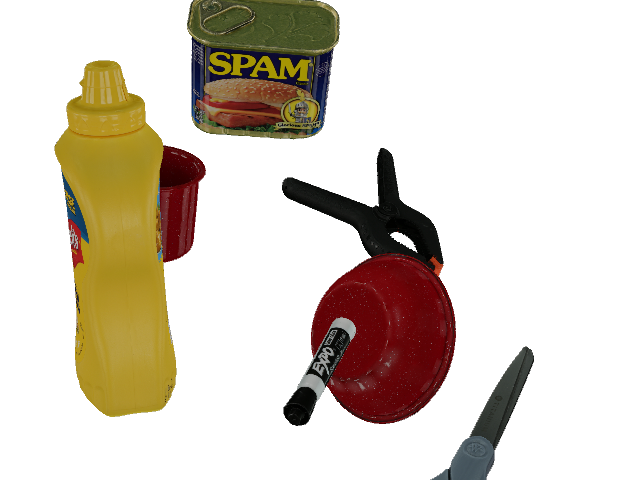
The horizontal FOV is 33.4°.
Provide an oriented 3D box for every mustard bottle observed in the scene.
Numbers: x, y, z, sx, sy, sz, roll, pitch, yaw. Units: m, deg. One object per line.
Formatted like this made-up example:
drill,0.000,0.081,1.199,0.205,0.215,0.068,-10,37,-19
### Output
mustard bottle,-0.114,-0.005,0.595,0.058,0.192,0.096,-5,26,-13

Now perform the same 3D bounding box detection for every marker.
marker,0.000,0.092,0.752,0.020,0.020,0.121,0,26,19

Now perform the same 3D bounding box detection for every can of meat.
can of meat,-0.042,-0.119,0.746,0.102,0.057,0.084,4,-43,-3

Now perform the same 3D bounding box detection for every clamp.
clamp,0.063,-0.026,1.256,0.164,0.036,0.210,-15,51,-28

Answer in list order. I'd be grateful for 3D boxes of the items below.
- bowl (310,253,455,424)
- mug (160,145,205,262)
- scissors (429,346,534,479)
bowl,0.044,0.087,0.987,0.162,0.162,0.055,0,-10,42
mug,-0.155,-0.026,0.966,0.093,0.081,0.117,9,29,1
scissors,0.094,0.128,0.560,0.096,0.016,0.201,27,45,33
